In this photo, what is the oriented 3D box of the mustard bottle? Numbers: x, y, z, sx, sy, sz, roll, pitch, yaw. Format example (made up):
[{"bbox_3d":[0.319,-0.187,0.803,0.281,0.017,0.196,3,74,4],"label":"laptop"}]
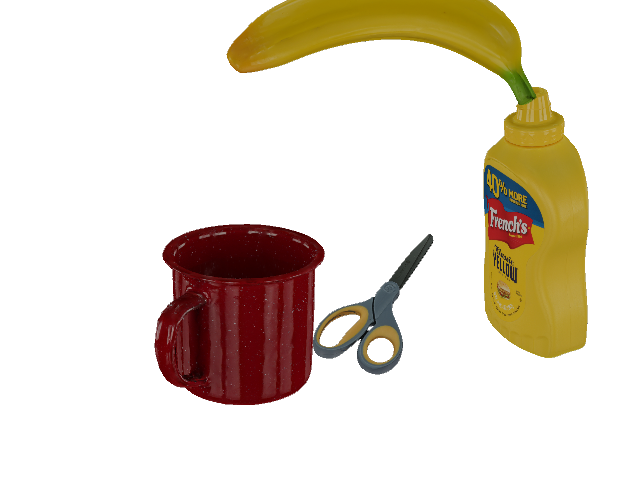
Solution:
[{"bbox_3d":[0.154,-0.017,0.768,0.058,0.192,0.096,-14,29,-17],"label":"mustard bottle"}]

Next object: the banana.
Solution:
[{"bbox_3d":[0.042,-0.128,0.652,0.197,0.069,0.037,4,-17,-11],"label":"banana"}]

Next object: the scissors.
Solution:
[{"bbox_3d":[0.079,0.067,1.084,0.201,0.016,0.096,-34,56,-29],"label":"scissors"}]

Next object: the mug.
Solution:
[{"bbox_3d":[-0.051,0.047,0.617,0.093,0.081,0.117,14,24,30],"label":"mug"}]
